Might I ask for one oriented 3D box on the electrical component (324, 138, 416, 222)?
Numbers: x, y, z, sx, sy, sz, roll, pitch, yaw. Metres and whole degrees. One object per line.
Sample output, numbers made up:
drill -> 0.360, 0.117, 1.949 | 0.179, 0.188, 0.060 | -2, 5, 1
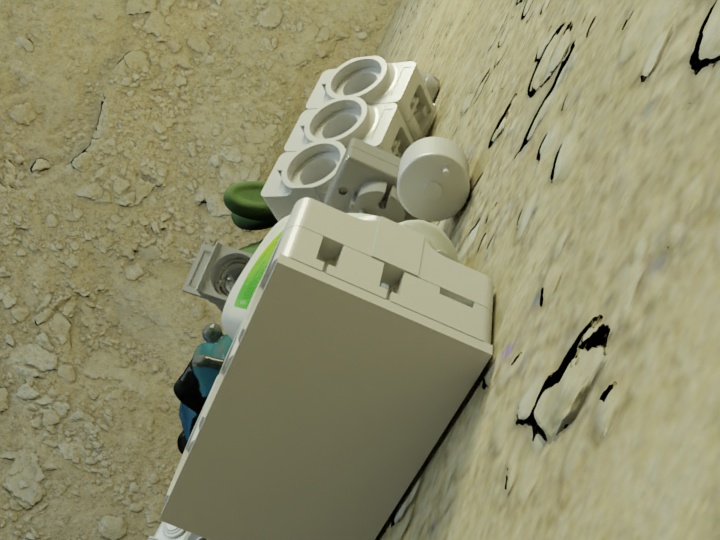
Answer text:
electrical component -> 0.012, -0.041, 0.702 | 0.076, 0.066, 0.047 | -78, 13, -63

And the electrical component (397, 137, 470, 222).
electrical component -> 0.043, -0.057, 0.618 | 0.078, 0.040, 0.040 | -79, 14, -65

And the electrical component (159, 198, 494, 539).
electrical component -> -0.015, 0.054, 0.461 | 0.061, 0.089, 0.150 | -76, 11, -57

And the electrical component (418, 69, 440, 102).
electrical component -> 0.039, -0.169, 0.970 | 0.035, 0.061, 0.035 | -156, 90, -84

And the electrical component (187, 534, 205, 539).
electrical component -> -0.092, 0.193, 0.766 | 0.057, 0.058, 0.078 | -73, 8, -66

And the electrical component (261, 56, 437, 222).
electrical component -> -0.008, -0.100, 0.872 | 0.061, 0.089, 0.150 | 60, -138, -42

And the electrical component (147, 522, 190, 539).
electrical component -> -0.131, 0.225, 0.883 | 0.051, 0.080, 0.080 | -63, 4, -25

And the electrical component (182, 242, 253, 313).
electrical component -> -0.092, 0.014, 0.846 | 0.063, 0.081, 0.042 | 64, -135, -68
